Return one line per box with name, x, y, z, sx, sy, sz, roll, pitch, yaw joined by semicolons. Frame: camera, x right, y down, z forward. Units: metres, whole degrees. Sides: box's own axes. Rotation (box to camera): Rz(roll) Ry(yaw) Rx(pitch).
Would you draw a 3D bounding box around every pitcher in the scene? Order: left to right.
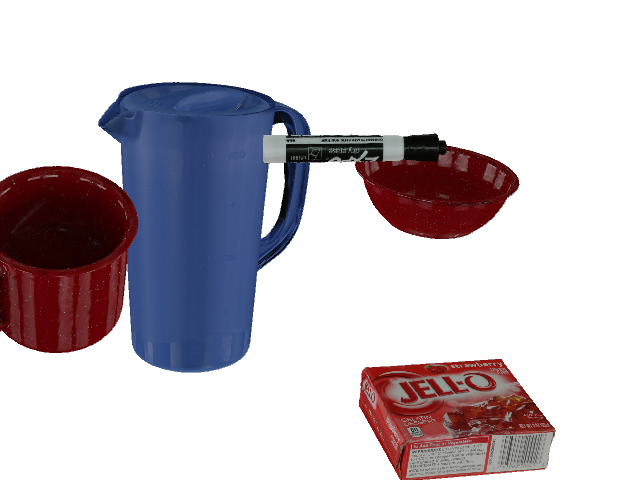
pitcher;-0.101;-0.014;0.940;0.149;0.243;0.144;9;21;16

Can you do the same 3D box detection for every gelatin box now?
gelatin box;0.074;0.097;0.593;0.089;0.030;0.073;-1;25;-16

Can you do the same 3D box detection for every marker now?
marker;0.022;-0.061;0.706;0.121;0.020;0.020;-1;0;0

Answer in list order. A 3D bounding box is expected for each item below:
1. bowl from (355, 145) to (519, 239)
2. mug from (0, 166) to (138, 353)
bowl;0.113;-0.045;1.057;0.162;0.055;0.162;4;24;-2
mug;-0.169;0.020;0.648;0.093;0.082;0.117;37;49;23
